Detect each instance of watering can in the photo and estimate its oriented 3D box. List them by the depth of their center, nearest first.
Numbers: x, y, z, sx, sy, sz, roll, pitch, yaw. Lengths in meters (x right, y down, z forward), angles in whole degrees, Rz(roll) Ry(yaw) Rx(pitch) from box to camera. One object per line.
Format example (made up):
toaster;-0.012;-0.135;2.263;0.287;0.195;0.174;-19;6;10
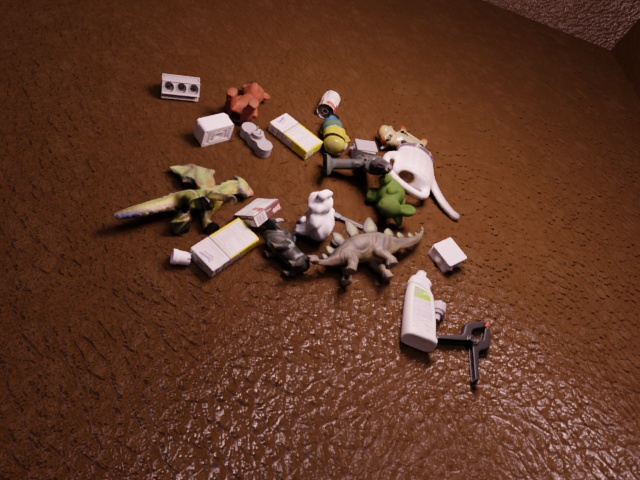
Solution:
watering can;0.369;-0.222;1.861;0.346;0.102;0.230;32;46;-14

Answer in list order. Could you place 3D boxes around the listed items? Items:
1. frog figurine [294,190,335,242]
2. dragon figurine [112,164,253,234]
frog figurine;0.005;-0.077;1.528;0.123;0.157;0.139;46;29;9
dragon figurine;-0.381;-0.138;1.484;0.410;0.119;0.248;1;37;-25
